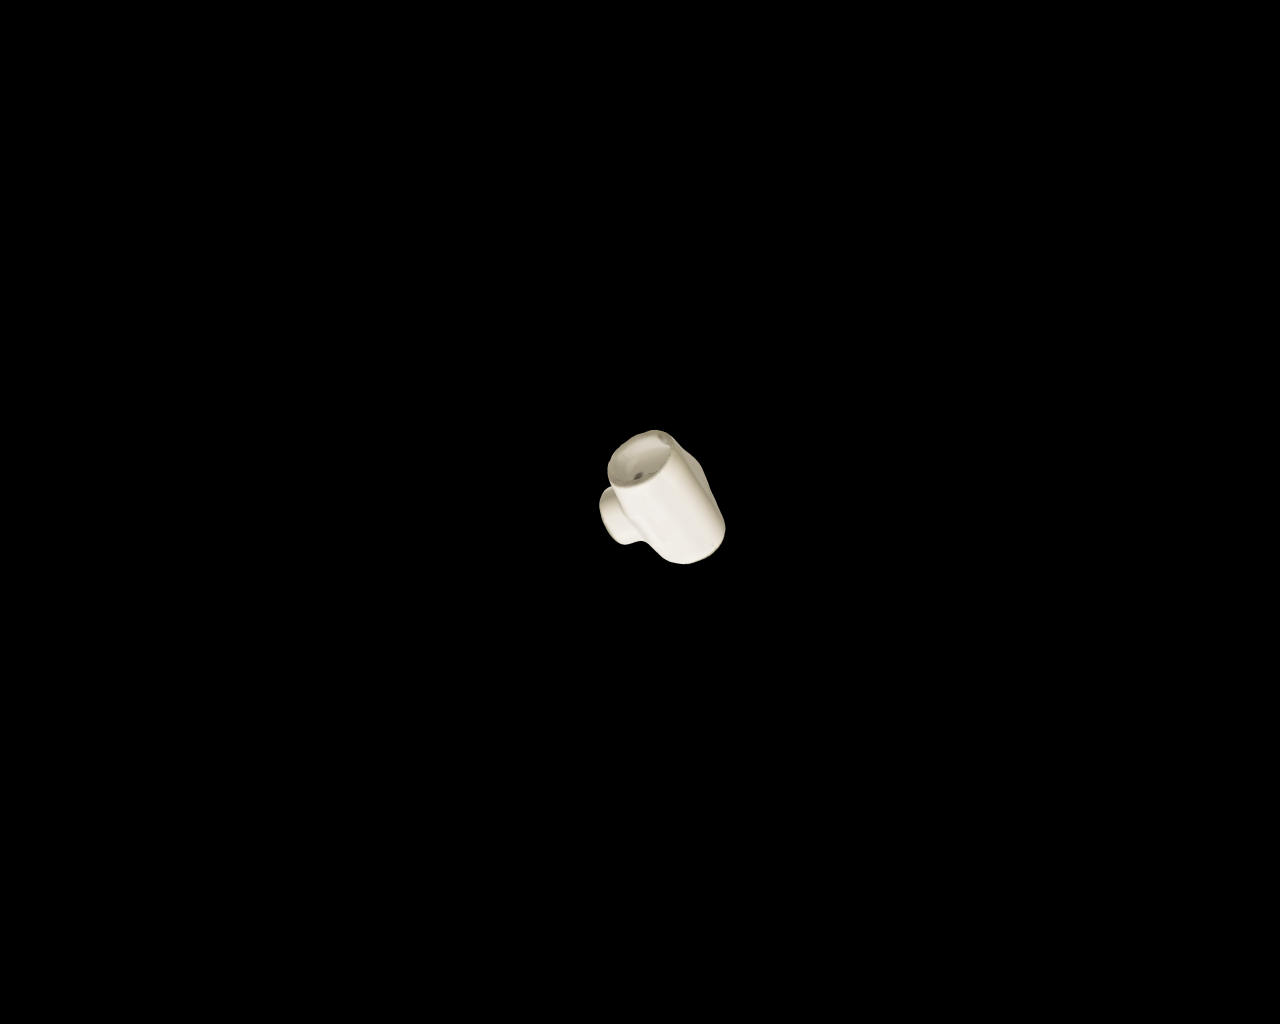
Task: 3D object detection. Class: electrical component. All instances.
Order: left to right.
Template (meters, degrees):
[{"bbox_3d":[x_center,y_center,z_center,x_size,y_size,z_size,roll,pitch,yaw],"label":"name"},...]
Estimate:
[{"bbox_3d":[0.001,-0.003,0.650,0.079,0.043,0.077,-19,-46,19],"label":"electrical component"}]
